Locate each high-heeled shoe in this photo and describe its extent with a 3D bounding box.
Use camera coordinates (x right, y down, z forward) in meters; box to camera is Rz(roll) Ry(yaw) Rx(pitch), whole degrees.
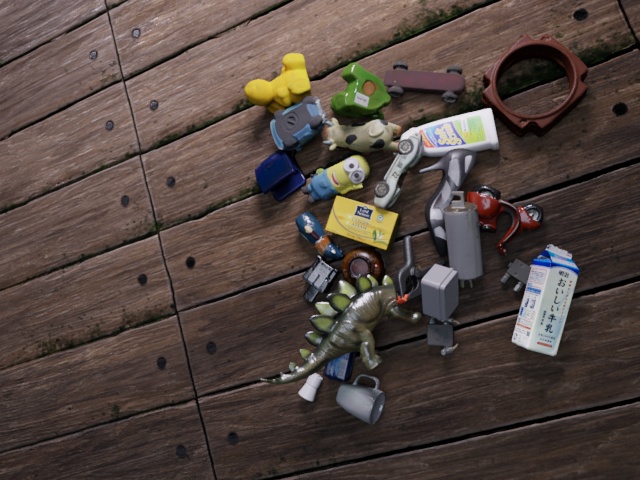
[{"bbox_3d":[0.325,-0.092,1.294,0.145,0.086,0.248,-12,98,6],"label":"high-heeled shoe"}]

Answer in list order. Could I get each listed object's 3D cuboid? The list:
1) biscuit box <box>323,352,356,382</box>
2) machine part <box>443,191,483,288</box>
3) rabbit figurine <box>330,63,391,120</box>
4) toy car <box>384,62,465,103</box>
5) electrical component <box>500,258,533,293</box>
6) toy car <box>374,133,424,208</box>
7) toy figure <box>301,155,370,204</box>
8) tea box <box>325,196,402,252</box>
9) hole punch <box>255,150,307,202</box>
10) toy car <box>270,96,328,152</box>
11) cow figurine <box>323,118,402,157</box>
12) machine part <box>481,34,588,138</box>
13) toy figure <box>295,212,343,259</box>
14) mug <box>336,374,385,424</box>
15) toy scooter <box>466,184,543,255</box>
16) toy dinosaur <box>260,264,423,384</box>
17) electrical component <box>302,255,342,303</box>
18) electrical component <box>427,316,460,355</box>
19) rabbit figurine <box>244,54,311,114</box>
[{"bbox_3d":[0.063,0.251,1.355,0.059,0.062,0.202,12,89,18],"label":"biscuit box"},{"bbox_3d":[0.335,0.003,1.249,0.079,0.079,0.243,-4,110,18],"label":"machine part"},{"bbox_3d":[0.097,-0.363,1.368,0.159,0.170,0.121,7,88,-23],"label":"rabbit figurine"},{"bbox_3d":[0.263,-0.397,1.357,0.202,0.053,0.089,8,83,14],"label":"toy car"},{"bbox_3d":[0.472,0.074,1.261,0.063,0.021,0.094,37,97,18],"label":"electrical component"},{"bbox_3d":[0.194,-0.168,1.305,0.056,0.073,0.201,34,107,18],"label":"toy car"},{"bbox_3d":[0.042,-0.160,1.392,0.180,0.089,0.082,-27,120,23],"label":"toy figure"},{"bbox_3d":[0.111,-0.041,1.365,0.170,0.068,0.098,17,90,19],"label":"tea box"},{"bbox_3d":[-0.114,-0.180,1.443,0.142,0.092,0.116,-36,72,15],"label":"hole punch"},{"bbox_3d":[-0.044,-0.304,1.421,0.162,0.103,0.109,-28,74,24],"label":"toy car"},{"bbox_3d":[0.094,-0.259,1.356,0.195,0.127,0.085,3,82,43],"label":"cow figurine"},{"bbox_3d":[0.500,-0.361,1.261,0.201,0.087,0.201,-43,75,9],"label":"machine part"},{"bbox_3d":[-0.001,-0.005,1.401,0.154,0.064,0.057,50,136,11],"label":"toy figure"},{"bbox_3d":[0.098,0.383,1.323,0.107,0.080,0.109,13,95,28],"label":"mug"},{"bbox_3d":[0.419,-0.044,1.264,0.184,0.075,0.135,25,94,14],"label":"toy scooter"},{"bbox_3d":[0.076,0.206,1.268,0.471,0.105,0.198,-43,91,-16],"label":"toy dinosaur"},{"bbox_3d":[-0.007,0.106,1.400,0.075,0.047,0.119,40,96,18],"label":"electrical component"},{"bbox_3d":[0.295,0.225,1.291,0.078,0.045,0.102,5,86,17],"label":"electrical component"},{"bbox_3d":[-0.114,-0.402,1.426,0.173,0.162,0.122,-15,81,-6],"label":"rabbit figurine"}]
